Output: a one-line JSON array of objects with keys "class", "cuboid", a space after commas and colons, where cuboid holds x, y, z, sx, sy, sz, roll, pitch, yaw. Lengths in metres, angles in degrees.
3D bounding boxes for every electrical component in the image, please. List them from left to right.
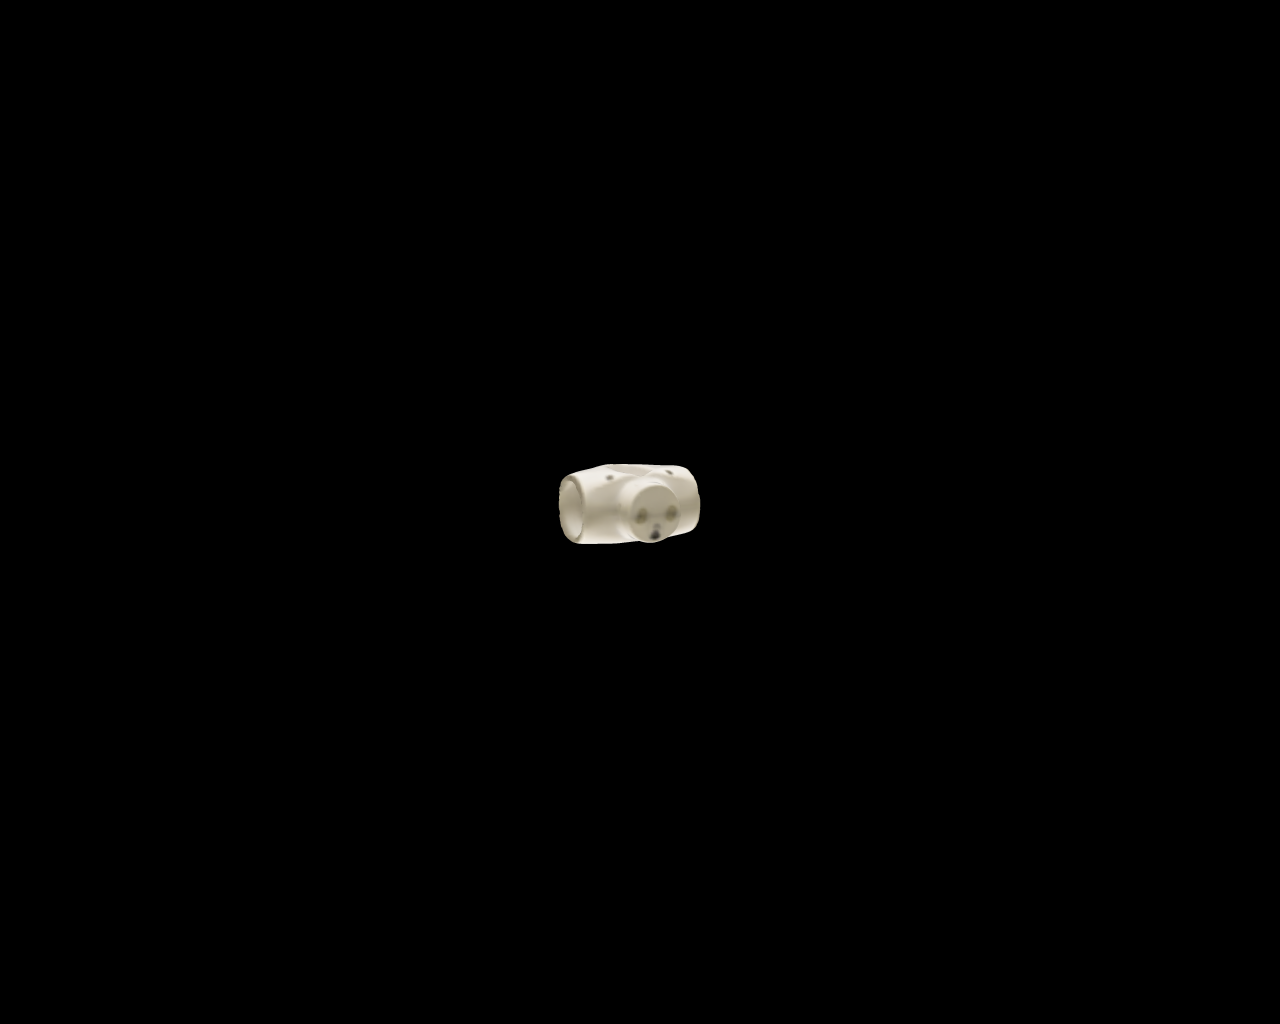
[{"class": "electrical component", "cuboid": [0.001, -0.003, 0.650, 0.077, 0.043, 0.079, -5, 12, -24]}]
